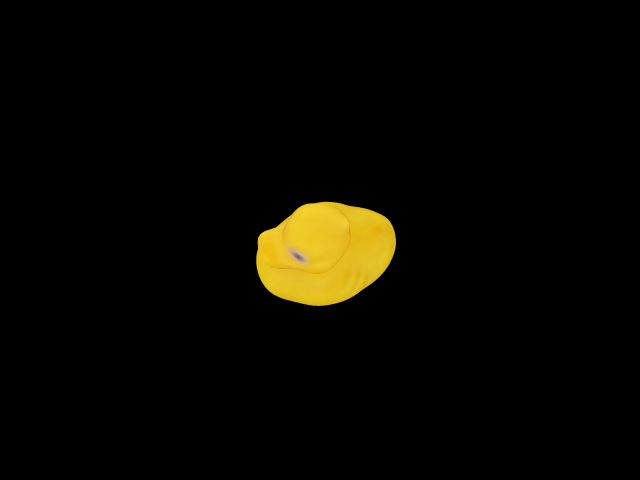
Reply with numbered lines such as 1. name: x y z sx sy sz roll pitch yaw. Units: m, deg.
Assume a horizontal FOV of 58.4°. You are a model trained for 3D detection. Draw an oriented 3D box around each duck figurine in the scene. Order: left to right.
1. duck figurine: 0.004 0.001 0.400 0.104 0.086 0.077 -13 74 -3
